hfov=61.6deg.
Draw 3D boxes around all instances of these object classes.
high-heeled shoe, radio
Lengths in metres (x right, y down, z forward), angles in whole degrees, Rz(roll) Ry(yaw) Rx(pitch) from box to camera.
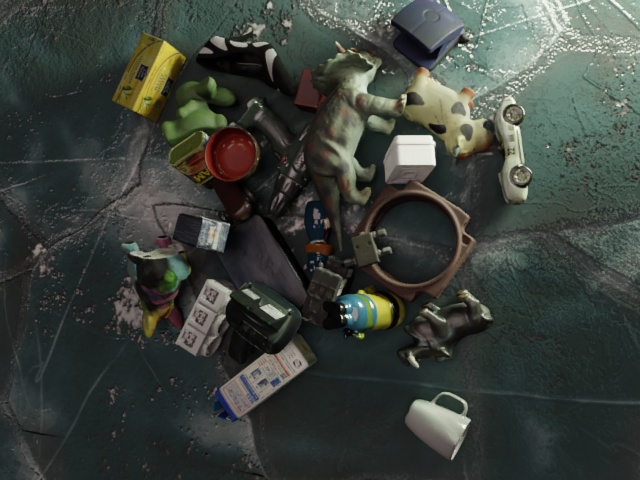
[{"bbox_3d":[-0.164,-0.363,1.151,0.145,0.086,0.249,-31,60,-7],"label":"high-heeled shoe"},{"bbox_3d":[-0.113,0.066,1.118,0.131,0.073,0.229,-35,78,10],"label":"radio"}]

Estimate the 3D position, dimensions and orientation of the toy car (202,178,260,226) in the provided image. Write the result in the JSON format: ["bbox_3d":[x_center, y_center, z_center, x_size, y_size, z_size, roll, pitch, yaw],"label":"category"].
[{"bbox_3d":[-0.193,-0.109,1.144,0.089,0.053,0.202,-45,47,9],"label":"toy car"}]

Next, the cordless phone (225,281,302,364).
[{"bbox_3d":[-0.124,0.187,1.041,0.147,0.089,0.184,31,121,27],"label":"cordless phone"}]

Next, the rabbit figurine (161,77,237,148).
[{"bbox_3d":[-0.270,-0.286,1.168,0.159,0.121,0.170,-32,59,25],"label":"rabbit figurine"}]

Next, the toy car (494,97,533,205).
[{"bbox_3d":[0.356,-0.165,0.997,0.056,0.073,0.201,-7,84,15],"label":"toy car"}]

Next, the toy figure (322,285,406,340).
[{"bbox_3d":[0.085,0.138,1.003,0.089,0.180,0.082,27,105,38],"label":"toy figure"}]

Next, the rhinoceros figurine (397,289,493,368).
[{"bbox_3d":[0.229,0.170,1.013,0.190,0.073,0.112,-30,89,10],"label":"rhinoceros figurine"}]

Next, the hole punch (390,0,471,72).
[{"bbox_3d":[0.211,-0.414,1.056,0.142,0.092,0.116,44,94,19],"label":"hole punch"}]

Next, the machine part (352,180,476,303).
[{"bbox_3d":[0.177,0.003,1.031,0.201,0.087,0.201,36,94,16],"label":"machine part"}]

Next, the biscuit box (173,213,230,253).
[{"bbox_3d":[-0.248,-0.017,1.107,0.203,0.059,0.062,12,89,62],"label":"biscuit box"}]

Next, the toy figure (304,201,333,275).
[{"bbox_3d":[-0.002,-0.003,1.097,0.058,0.064,0.154,-1,88,-17],"label":"toy figure"}]

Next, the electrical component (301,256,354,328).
[{"bbox_3d":[0.018,0.098,1.053,0.058,0.115,0.134,20,92,15],"label":"electrical component"}]

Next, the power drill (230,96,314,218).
[{"bbox_3d":[-0.097,-0.189,1.130,0.207,0.086,0.232,40,96,19],"label":"power drill"}]

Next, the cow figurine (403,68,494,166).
[{"bbox_3d":[0.243,-0.230,1.032,0.195,0.085,0.127,32,89,14],"label":"cow figurine"}]

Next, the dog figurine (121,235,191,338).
[{"bbox_3d":[-0.331,0.109,1.121,0.192,0.108,0.219,26,125,50],"label":"dog figurine"}]

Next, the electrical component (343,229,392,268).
[{"bbox_3d":[0.084,0.017,1.001,0.094,0.021,0.063,-19,80,16],"label":"electrical component"}]

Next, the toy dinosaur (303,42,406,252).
[{"bbox_3d":[0.038,-0.196,1.038,0.192,0.131,0.404,22,90,3],"label":"toy dinosaur"}]

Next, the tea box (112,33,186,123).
[{"bbox_3d":[-0.386,-0.365,1.219,0.068,0.098,0.169,26,94,17],"label":"tea box"}]

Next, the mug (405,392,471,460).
[{"bbox_3d":[0.218,0.332,0.995,0.107,0.080,0.109,23,98,25],"label":"mug"}]
